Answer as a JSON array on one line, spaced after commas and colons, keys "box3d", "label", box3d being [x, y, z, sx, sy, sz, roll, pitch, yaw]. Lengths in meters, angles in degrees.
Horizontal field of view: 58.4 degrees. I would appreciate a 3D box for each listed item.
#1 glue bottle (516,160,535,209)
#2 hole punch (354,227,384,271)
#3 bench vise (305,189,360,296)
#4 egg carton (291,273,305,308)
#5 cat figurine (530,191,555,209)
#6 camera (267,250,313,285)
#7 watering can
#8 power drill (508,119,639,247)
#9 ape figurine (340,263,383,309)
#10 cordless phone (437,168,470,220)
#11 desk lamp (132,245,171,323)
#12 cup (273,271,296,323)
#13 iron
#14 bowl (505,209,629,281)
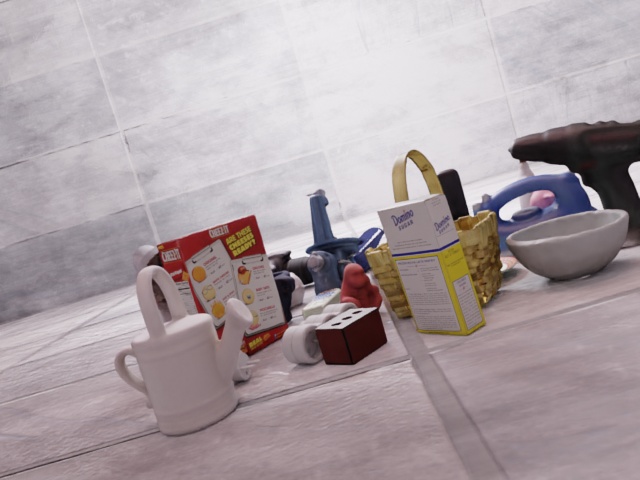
[{"box3d": [0.463, -0.115, 1.269, 0.037, 0.173, 0.078, -11, 8, 46], "label": "glue bottle"}, {"box3d": [0.109, 0.024, 1.384, 0.101, 0.091, 0.108, -19, 6, -18], "label": "hole punch"}, {"box3d": [0.023, 0.001, 1.199, 0.121, 0.220, 0.207, -17, 6, 2], "label": "bench vise"}, {"box3d": [-0.107, 0.118, 1.210, 0.150, 0.069, 0.107, -13, 7, 37], "label": "egg carton"}, {"box3d": [0.442, -0.063, 1.107, 0.067, 0.118, 0.128, -13, 6, 30], "label": "cat figurine"}, {"box3d": [-0.081, 0.076, 1.386, 0.136, 0.101, 0.143, -13, 6, 32], "label": "camera"}, {"box3d": [-0.166, 0.121, 0.691, 0.173, 0.194, 0.100, -18, 6, -14], "label": "watering can"}, {"box3d": [0.436, -0.089, 0.905, 0.229, 0.208, 0.076, -15, 6, 22], "label": "power drill"}, {"box3d": [0.061, 0.083, 0.924, 0.078, 0.092, 0.076, -20, 6, -28], "label": "ape figurine"}, {"box3d": [0.236, -0.040, 1.146, 0.147, 0.185, 0.094, -16, 6, 5], "label": "cordless phone"}, {"box3d": [-0.281, 0.109, 1.063, 0.118, 0.213, 0.202, -20, 6, -31], "label": "desk lamp"}, {"box3d": [-0.077, 0.111, 1.046, 0.117, 0.095, 0.092, -11, 8, 44], "label": "cup"}, {"box3d": [0.363, -0.044, 1.028, 0.257, 0.141, 0.119, -15, 6, 19], "label": "iron"}, {"box3d": [0.356, 0.014, 0.817, 0.167, 0.075, 0.167, -17, 5, 2], "label": "bowl"}]
